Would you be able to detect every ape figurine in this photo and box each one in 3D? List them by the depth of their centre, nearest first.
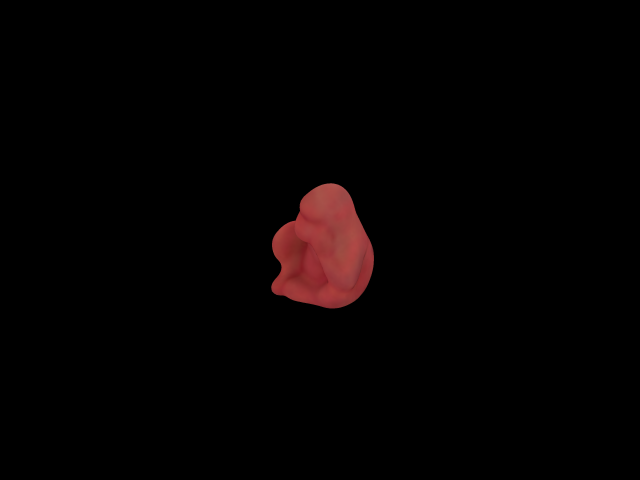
[{"bbox_3d":[0.004,0.001,0.400,0.076,0.092,0.077,-14,40,-17],"label":"ape figurine"}]
